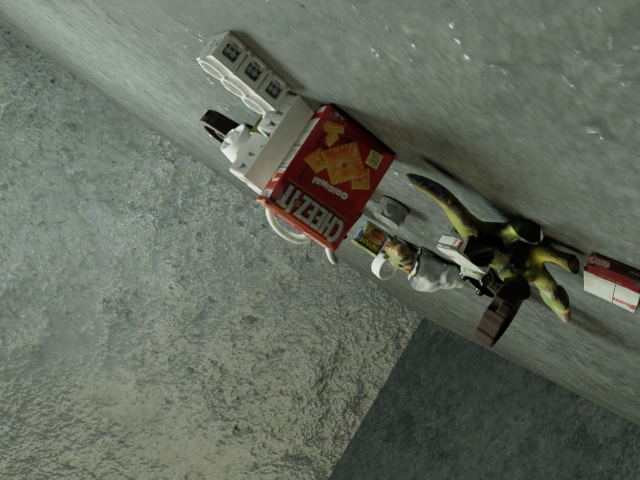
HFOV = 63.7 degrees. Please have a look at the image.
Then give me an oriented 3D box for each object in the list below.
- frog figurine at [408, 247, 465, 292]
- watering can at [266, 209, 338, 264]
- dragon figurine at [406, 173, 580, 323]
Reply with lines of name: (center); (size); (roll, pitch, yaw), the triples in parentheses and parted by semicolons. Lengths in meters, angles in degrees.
frog figurine: (0.354, 0.110, 1.557); (0.159, 0.120, 0.140); (23, -154, 4)
watering can: (0.004, -0.070, 1.390); (0.343, 0.223, 0.106); (37, -170, -44)
dragon figurine: (0.321, 0.010, 0.967); (0.411, 0.122, 0.242); (41, -177, 5)
